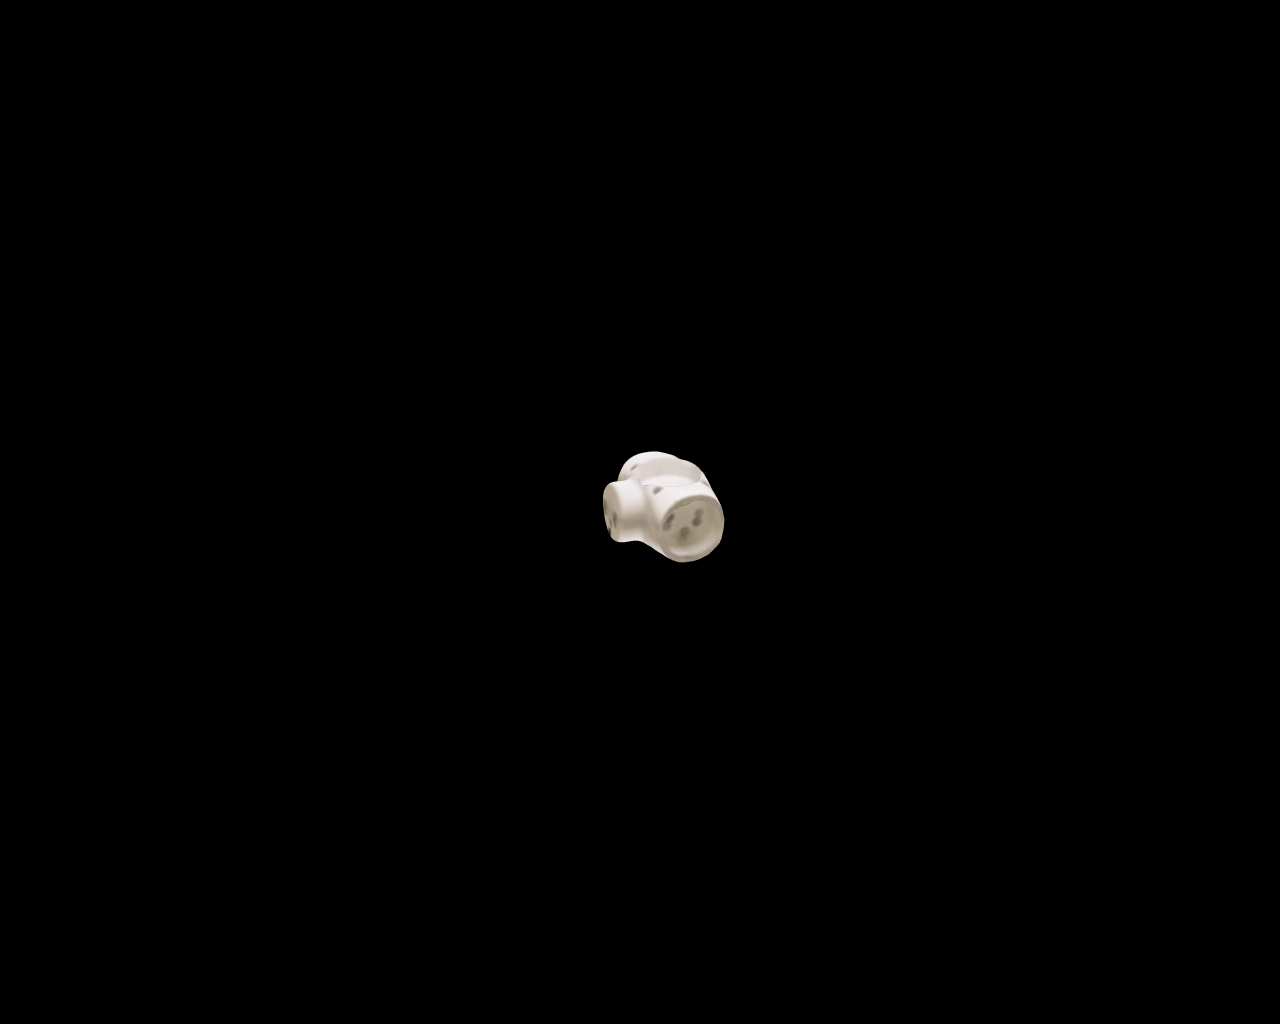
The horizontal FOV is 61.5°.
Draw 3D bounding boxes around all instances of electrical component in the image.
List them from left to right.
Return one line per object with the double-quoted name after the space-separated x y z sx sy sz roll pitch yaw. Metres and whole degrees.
0.001 -0.003 0.650 0.079 0.044 0.077 -8 26 -18 "electrical component"
